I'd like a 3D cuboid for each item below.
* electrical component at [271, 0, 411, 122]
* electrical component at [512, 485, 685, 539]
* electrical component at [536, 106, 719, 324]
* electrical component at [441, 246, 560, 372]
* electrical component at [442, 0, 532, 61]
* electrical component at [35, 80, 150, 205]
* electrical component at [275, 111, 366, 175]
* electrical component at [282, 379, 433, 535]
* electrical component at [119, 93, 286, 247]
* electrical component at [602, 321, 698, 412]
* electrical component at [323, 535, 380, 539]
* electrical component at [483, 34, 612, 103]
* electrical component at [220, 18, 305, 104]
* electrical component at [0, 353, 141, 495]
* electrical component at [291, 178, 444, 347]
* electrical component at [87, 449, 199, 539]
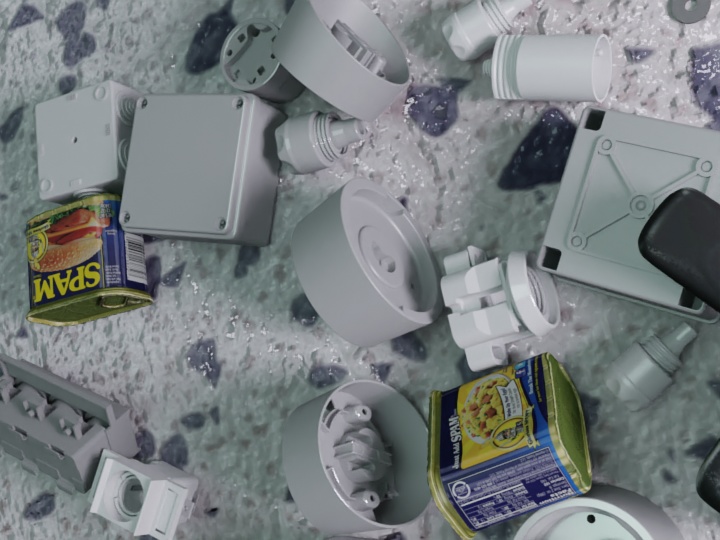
[{"bbox_3d":[-0.011,-0.152,0.752,0.099,0.099,0.064,47,110,25],"label":"electrical component"},{"bbox_3d":[0.138,0.184,0.640,0.108,0.060,0.108,-5,80,27],"label":"electrical component"},{"bbox_3d":[0.177,-0.034,0.655,0.109,0.056,0.108,17,91,29],"label":"electrical component"},{"bbox_3d":[0.092,0.020,0.692,0.057,0.058,0.078,-20,73,27],"label":"electrical component"},{"bbox_3d":[0.089,-0.170,0.736,0.061,0.035,0.035,-29,70,19],"label":"electrical component"},{"bbox_3d":[-0.218,-0.101,0.880,0.100,0.048,0.099,-12,78,27],"label":"electrical component"},{"bbox_3d":[-0.027,-0.095,0.781,0.062,0.043,0.043,-13,77,25],"label":"electrical component"},{"bbox_3d":[-0.002,0.124,0.706,0.064,0.099,0.099,-22,72,30],"label":"electrical component"},{"bbox_3d":[-0.120,-0.076,0.820,0.109,0.056,0.108,5,84,29],"label":"electrical component"},{"bbox_3d":[0.179,0.056,0.654,0.061,0.035,0.035,-45,65,12],"label":"electrical component"},{"bbox_3d":[-0.012,0.219,0.706,0.043,0.077,0.079,16,90,29],"label":"electrical component"},{"bbox_3d":[0.120,-0.133,0.708,0.081,0.043,0.043,6,85,29],"label":"electrical component"},{"bbox_3d":[-0.069,-0.155,0.810,0.055,0.047,0.055,-5,80,27],"label":"electrical component"},{"bbox_3d":[-0.242,0.123,0.843,0.121,0.063,0.078,18,132,29],"label":"electrical component"},{"bbox_3d":[0.000,0.000,0.719,0.060,0.108,0.108,-31,69,27],"label":"electrical component"},{"bbox_3d":[-0.158,0.167,0.799,0.081,0.064,0.042,19,91,29],"label":"electrical component"}]
